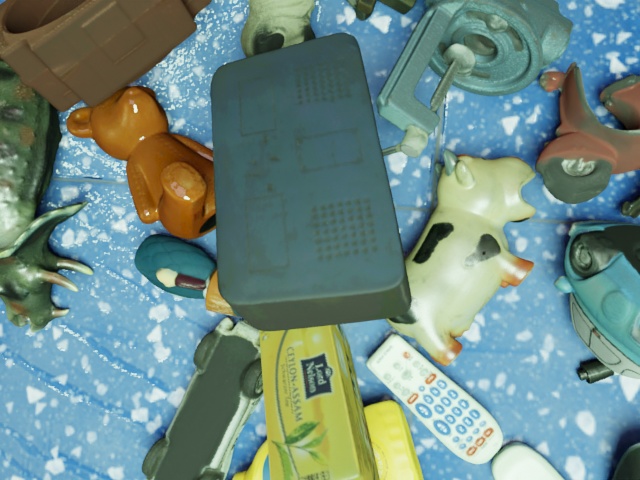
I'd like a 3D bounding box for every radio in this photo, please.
[{"bbox_3d":[-0.013,-0.047,0.426,0.131,0.073,0.229,-11,63,6],"label":"radio"}]

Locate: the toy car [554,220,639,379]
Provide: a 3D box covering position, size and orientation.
[{"bbox_3d":[0.269,0.060,0.449,0.109,0.102,0.162,0,41,-13],"label":"toy car"}]

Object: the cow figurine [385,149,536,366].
[{"bbox_3d":[0.127,0.005,0.499,0.127,0.085,0.195,39,91,7],"label":"cow figurine"}]

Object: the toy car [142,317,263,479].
[{"bbox_3d":[-0.108,0.174,0.528,0.074,0.056,0.201,24,85,19],"label":"toy car"}]

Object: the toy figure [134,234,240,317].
[{"bbox_3d":[-0.111,0.039,0.544,0.155,0.057,0.064,22,53,13],"label":"toy figure"}]

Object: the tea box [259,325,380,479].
[{"bbox_3d":[-0.002,0.142,0.453,0.068,0.098,0.170,-18,42,7],"label":"tea box"}]

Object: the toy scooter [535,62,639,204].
[{"bbox_3d":[0.276,-0.114,0.492,0.184,0.075,0.135,-16,62,2],"label":"toy scooter"}]

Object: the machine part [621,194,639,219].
[{"bbox_3d":[0.348,-0.039,0.469,0.139,0.084,0.039,4,55,-6],"label":"machine part"}]

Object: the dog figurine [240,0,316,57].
[{"bbox_3d":[-0.050,-0.286,0.572,0.190,0.121,0.172,-59,38,18],"label":"dog figurine"}]

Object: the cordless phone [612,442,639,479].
[{"bbox_3d":[0.328,0.169,0.449,0.147,0.088,0.184,7,72,12],"label":"cordless phone"}]

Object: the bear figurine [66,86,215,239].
[{"bbox_3d":[-0.160,-0.101,0.544,0.120,0.132,0.196,-33,80,-35],"label":"bear figurine"}]

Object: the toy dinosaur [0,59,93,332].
[{"bbox_3d":[-0.348,-0.106,0.585,0.192,0.131,0.404,-7,76,-4],"label":"toy dinosaur"}]

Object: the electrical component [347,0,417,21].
[{"bbox_3d":[0.071,-0.282,0.570,0.078,0.045,0.102,18,88,-16],"label":"electrical component"}]

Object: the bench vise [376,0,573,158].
[{"bbox_3d":[0.111,-0.189,0.493,0.223,0.129,0.240,32,74,-13],"label":"bench vise"}]

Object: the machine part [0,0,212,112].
[{"bbox_3d":[-0.224,-0.238,0.553,0.201,0.087,0.202,-37,50,0],"label":"machine part"}]
